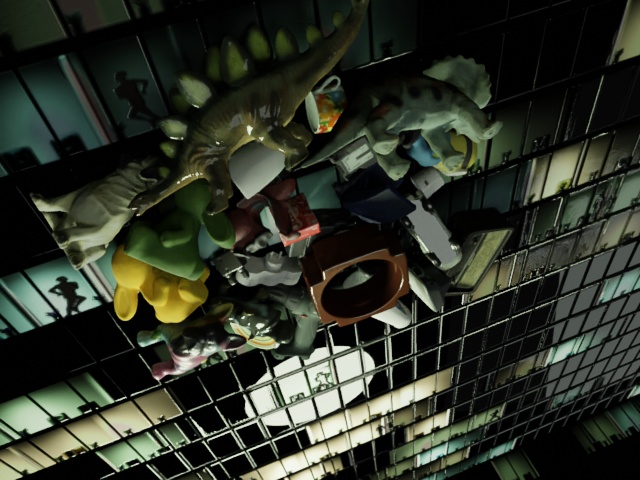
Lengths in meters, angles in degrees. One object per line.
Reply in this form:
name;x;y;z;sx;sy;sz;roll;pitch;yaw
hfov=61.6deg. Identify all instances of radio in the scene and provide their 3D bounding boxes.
radio;0.350;0.035;1.290;0.131;0.073;0.229;-4;133;-24

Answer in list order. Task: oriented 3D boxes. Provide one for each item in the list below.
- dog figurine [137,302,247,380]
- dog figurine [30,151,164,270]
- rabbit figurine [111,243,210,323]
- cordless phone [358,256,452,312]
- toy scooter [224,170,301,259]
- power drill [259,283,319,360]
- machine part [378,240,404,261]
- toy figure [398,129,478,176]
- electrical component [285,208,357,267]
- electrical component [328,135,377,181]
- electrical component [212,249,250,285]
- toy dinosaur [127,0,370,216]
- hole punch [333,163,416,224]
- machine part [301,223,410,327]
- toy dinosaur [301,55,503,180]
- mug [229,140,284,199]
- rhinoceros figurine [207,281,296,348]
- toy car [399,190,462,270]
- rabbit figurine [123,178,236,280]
dog figurine;-0.232;0.190;1.055;0.219;0.108;0.191;-22;173;23
dog figurine;-0.328;-0.048;0.854;0.190;0.121;0.172;-30;176;-22
rabbit figurine;-0.309;0.070;0.983;0.162;0.122;0.173;-34;125;22
cordless phone;0.186;0.091;1.211;0.184;0.147;0.088;8;115;-29
toy scooter;-0.102;-0.029;0.944;0.184;0.135;0.075;-39;154;12
power drill;-0.053;0.181;1.237;0.232;0.086;0.207;8;122;-23
machine part;0.124;0.022;1.169;0.139;0.084;0.039;13;160;-23
toy figure;0.224;-0.175;1.009;0.180;0.082;0.089;18;124;-36
electrical component;-0.002;-0.003;1.084;0.134;0.058;0.114;-7;133;-21
electrical component;0.072;-0.168;0.961;0.119;0.048;0.074;-37;138;10
electrical component;-0.178;0.041;1.042;0.063;0.021;0.094;-24;105;30
toy dinosaur;-0.092;-0.192;0.767;0.471;0.105;0.198;-35;113;1
hole punch;0.111;-0.080;1.044;0.116;0.092;0.142;-41;141;21
machine part;0.072;0.071;1.083;0.201;0.087;0.200;-19;136;-2
toy dinosaur;0.135;-0.204;0.848;0.405;0.192;0.131;-6;146;-27
mug;-0.108;-0.139;0.883;0.107;0.081;0.109;-36;130;-5
rhinoceros figurine;-0.143;0.159;1.101;0.190;0.073;0.112;19;130;6
toy car;0.234;-0.020;1.154;0.073;0.056;0.201;-37;109;7
rabbit figurine;-0.217;-0.030;0.876;0.159;0.121;0.170;25;88;0
